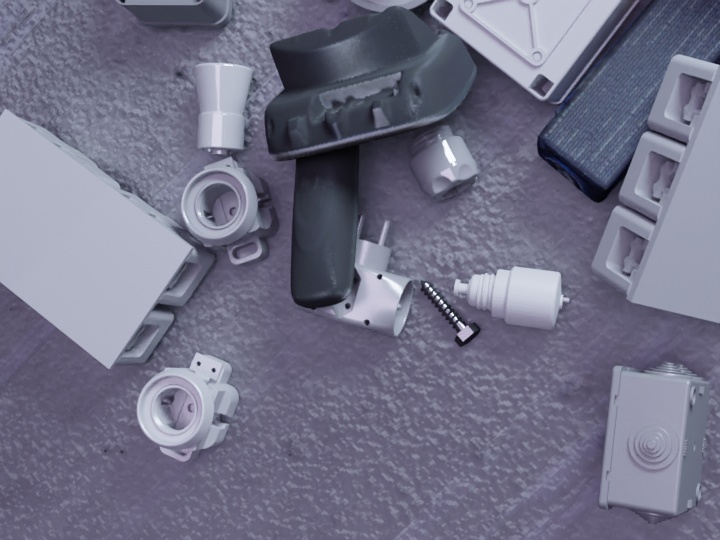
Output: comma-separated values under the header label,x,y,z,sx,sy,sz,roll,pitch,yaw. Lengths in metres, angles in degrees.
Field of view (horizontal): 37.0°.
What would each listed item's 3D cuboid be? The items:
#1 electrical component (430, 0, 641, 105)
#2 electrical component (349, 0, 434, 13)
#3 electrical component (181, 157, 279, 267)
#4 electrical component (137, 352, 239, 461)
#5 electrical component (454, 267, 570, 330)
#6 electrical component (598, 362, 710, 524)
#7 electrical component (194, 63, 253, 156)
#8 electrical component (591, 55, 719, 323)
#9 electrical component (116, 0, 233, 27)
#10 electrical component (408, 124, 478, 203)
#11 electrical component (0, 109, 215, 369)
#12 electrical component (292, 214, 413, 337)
label,x,y,z,sx,sy,sz,roll,pitch,yaw
electrical component,0.124,-0.188,0.738,0.109,0.056,0.108,41,111,13
electrical component,0.022,-0.233,0.755,0.108,0.060,0.108,5,115,11
electrical component,-0.097,-0.045,0.789,0.058,0.057,0.078,-19,81,11
electrical component,-0.127,0.100,0.782,0.058,0.057,0.078,22,90,14
electrical component,0.105,0.017,0.744,0.078,0.040,0.040,8,86,14
electrical component,0.190,0.109,0.686,0.048,0.100,0.099,5,86,27
electrical component,-0.104,-0.119,0.807,0.044,0.044,0.065,2,90,14
electrical component,0.219,-0.050,0.682,0.089,0.061,0.150,13,105,-21
electrical component,-0.136,-0.245,0.818,0.078,0.057,0.113,4,86,14
electrical component,0.054,-0.083,0.764,0.043,0.043,0.062,-29,77,9
electrical component,-0.215,-0.022,0.813,0.186,0.060,0.105,36,93,14
electrical component,0.000,0.000,0.769,0.077,0.043,0.079,15,88,15
